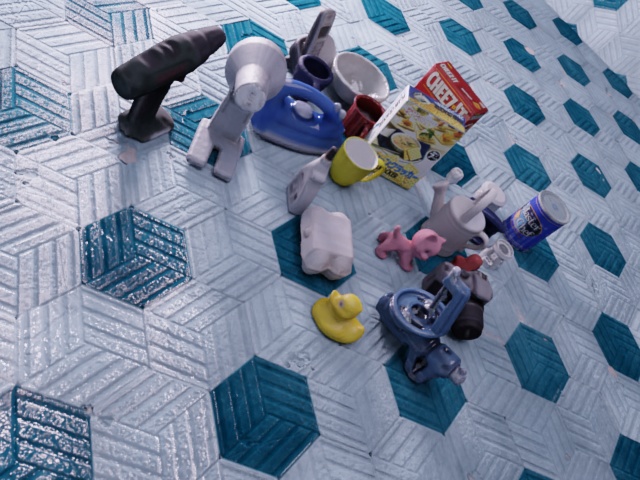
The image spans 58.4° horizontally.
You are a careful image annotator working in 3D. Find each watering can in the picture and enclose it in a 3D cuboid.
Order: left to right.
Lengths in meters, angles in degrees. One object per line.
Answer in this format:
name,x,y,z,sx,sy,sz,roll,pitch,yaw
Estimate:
watering can,0.315,-0.056,1.285,0.173,0.193,0.101,32,46,-10

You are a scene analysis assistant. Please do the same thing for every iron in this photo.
iron,-0.032,-0.279,1.246,0.259,0.141,0.118,18,50,-23

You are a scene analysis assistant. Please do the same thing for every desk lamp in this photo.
desk lamp,-0.151,-0.257,1.097,0.118,0.213,0.203,24,48,-18

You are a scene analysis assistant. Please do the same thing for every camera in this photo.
camera,0.301,0.130,1.205,0.143,0.100,0.137,25,48,-17

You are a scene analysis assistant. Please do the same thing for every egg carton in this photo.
egg carton,0.010,0.004,1.119,0.107,0.069,0.150,15,51,-25

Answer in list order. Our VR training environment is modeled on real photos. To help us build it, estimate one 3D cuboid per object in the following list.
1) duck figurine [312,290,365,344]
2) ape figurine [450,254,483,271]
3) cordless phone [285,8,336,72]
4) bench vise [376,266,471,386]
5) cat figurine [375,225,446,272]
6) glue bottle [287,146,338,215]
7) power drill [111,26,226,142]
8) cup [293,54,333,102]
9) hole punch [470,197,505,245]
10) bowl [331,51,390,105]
duck figurine,0.046,0.134,1.038,0.104,0.086,0.078,42,45,-1
ape figurine,0.327,0.064,1.277,0.076,0.092,0.077,0,59,-34
cordless phone,0.008,-0.482,1.390,0.094,0.184,0.148,49,45,7
bench vise,0.222,0.152,1.051,0.207,0.219,0.122,46,45,3
cat figurine,0.200,0.006,1.214,0.128,0.117,0.067,25,48,-17
glue bottle,-0.012,-0.125,1.125,0.037,0.173,0.078,14,51,-25
power drill,-0.281,-0.280,1.028,0.075,0.208,0.230,45,45,2
cup,-0.027,-0.361,1.342,0.092,0.094,0.117,15,51,-25
hole punch,0.401,-0.057,1.418,0.109,0.091,0.101,39,45,-4
bowl,0.090,-0.395,1.461,0.168,0.074,0.167,18,50,-23
